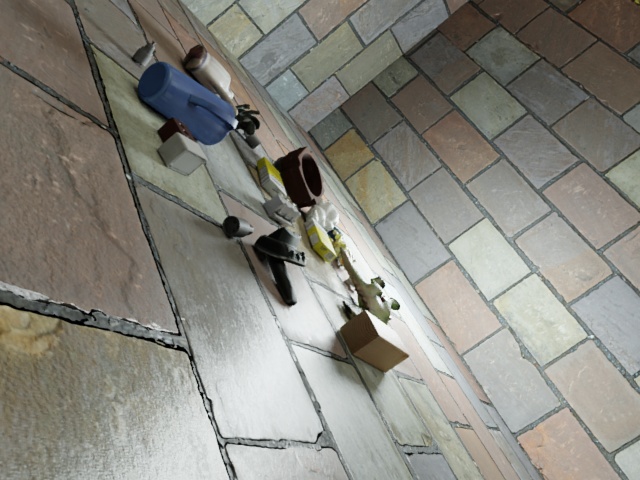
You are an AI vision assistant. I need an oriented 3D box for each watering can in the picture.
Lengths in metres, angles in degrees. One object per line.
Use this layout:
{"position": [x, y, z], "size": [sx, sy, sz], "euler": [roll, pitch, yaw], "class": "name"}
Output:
{"position": [-0.398, -0.601, 1.921], "size": [0.221, 0.103, 0.355], "euler": [42, 15, -40], "class": "watering can"}

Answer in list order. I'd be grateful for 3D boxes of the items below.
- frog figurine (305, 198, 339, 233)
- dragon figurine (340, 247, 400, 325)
{"position": [0.006, -0.099, 1.960], "size": [0.122, 0.139, 0.157], "euler": [-15, -17, 6], "class": "frog figurine"}
{"position": [0.142, 0.202, 1.625], "size": [0.121, 0.413, 0.243], "euler": [-41, -12, 18], "class": "dragon figurine"}
